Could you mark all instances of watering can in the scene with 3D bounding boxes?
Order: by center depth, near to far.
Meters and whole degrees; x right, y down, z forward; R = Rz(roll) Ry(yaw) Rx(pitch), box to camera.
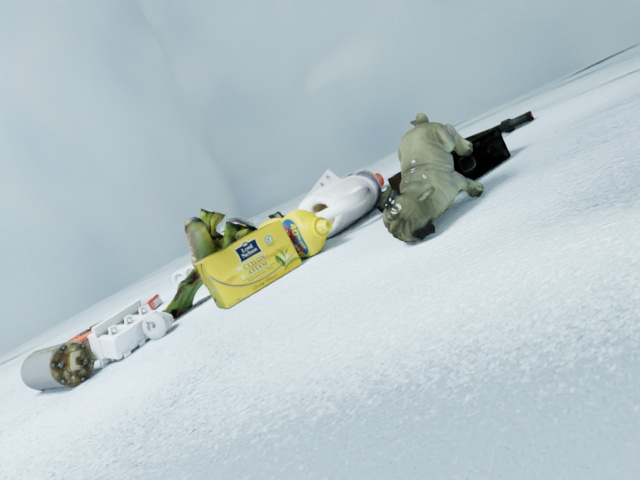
[{"bbox_3d":[0.004,-0.059,1.169,0.227,0.104,0.344,-31,5,-39],"label":"watering can"}]

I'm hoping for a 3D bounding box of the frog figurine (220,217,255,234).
[{"bbox_3d":[-0.253,-0.013,1.665,0.137,0.122,0.159,7,1,5],"label":"frog figurine"}]

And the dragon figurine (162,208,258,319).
[{"bbox_3d":[-0.243,0.058,1.049,0.242,0.122,0.410,-65,-8,4],"label":"dragon figurine"}]
